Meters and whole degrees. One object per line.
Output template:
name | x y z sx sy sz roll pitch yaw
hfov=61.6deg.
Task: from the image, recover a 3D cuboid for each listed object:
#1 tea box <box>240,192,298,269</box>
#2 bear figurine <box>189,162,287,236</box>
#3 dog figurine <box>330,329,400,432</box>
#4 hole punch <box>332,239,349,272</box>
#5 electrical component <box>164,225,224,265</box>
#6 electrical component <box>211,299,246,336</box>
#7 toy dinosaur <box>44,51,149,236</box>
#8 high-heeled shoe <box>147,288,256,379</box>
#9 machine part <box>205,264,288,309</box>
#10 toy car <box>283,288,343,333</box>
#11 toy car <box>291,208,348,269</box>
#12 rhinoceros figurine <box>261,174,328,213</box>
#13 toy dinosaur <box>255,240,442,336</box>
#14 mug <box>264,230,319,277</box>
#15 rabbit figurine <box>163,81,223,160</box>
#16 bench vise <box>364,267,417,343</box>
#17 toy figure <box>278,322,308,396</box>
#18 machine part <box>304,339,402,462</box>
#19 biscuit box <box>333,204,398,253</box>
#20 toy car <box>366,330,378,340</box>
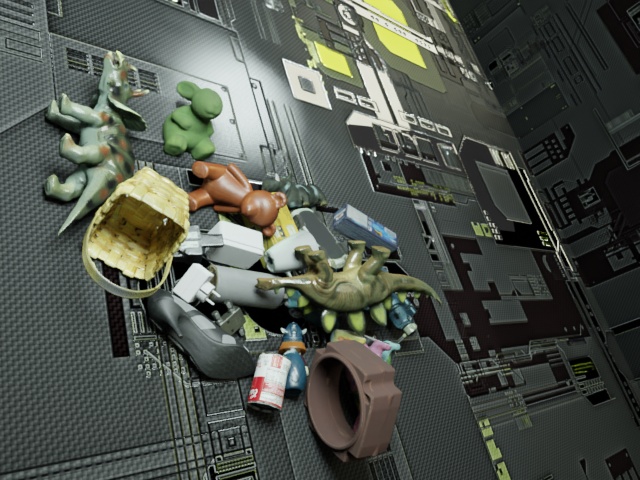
tea box | -0.114 -0.025 1.280 0.098 0.068 0.169 -9 69 -47
bear figurine | -0.183 -0.087 1.184 0.196 0.120 0.132 34 24 18
dog figurine | 0.091 0.321 1.195 0.108 0.192 0.219 34 69 -67
hole punch | 0.031 0.069 1.350 0.115 0.092 0.142 75 14 -50
electrical component | -0.261 0.008 1.097 0.119 0.047 0.075 -4 63 -22
electrical component | -0.183 0.168 1.086 0.063 0.021 0.093 -44 130 -33
toy dinosaur | -0.425 -0.172 1.051 0.192 0.131 0.405 10 62 -40
high-heeled shoe | -0.231 0.182 1.043 0.145 0.086 0.248 41 -4 47
machine part | -0.162 0.102 1.135 0.243 0.079 0.079 13 54 -40
toy car | 0.001 0.140 1.249 0.161 0.103 0.109 36 44 -18
toy car | -0.003 -0.004 1.294 0.073 0.056 0.202 -13 50 -32
rhinoceros figurine | -0.065 -0.120 1.393 0.190 0.073 0.112 4 62 -44
toy dinosaur | 0.085 0.102 1.181 0.471 0.105 0.198 -1 105 -23
mug | -0.064 0.044 1.182 0.107 0.081 0.109 -17 93 -30
rabbit figurine | -0.274 -0.285 1.229 0.121 0.170 0.159 13 55 -39
bench vise | 0.146 0.150 1.355 0.240 0.129 0.224 23 38 -56
toy figure | -0.060 0.250 1.144 0.064 0.058 0.154 27 44 -32
machine part | 0.057 0.317 1.074 0.087 0.201 0.201 1 17 -36
biscuit box | 0.132 -0.024 1.526 0.202 0.063 0.059 30 45 -27
toy car | 0.125 0.306 1.291 0.089 0.053 0.202 6 58 -46
